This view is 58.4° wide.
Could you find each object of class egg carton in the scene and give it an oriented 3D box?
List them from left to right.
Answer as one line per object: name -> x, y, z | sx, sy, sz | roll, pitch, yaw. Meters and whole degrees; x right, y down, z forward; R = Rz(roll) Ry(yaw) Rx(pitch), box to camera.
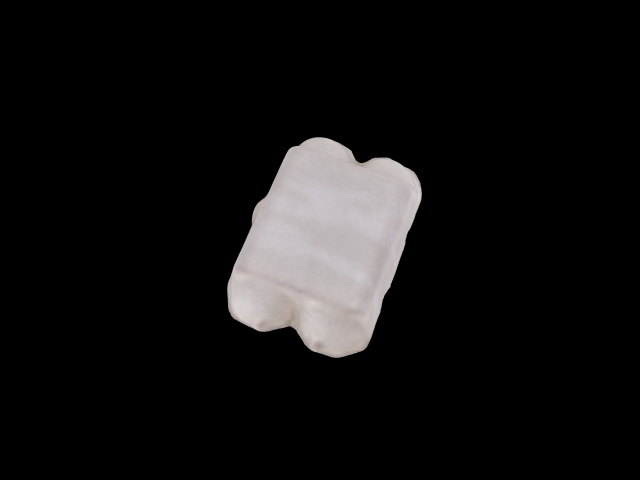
egg carton -> 0.004, 0.001, 0.400 | 0.107, 0.069, 0.150 | 19, 70, 7
